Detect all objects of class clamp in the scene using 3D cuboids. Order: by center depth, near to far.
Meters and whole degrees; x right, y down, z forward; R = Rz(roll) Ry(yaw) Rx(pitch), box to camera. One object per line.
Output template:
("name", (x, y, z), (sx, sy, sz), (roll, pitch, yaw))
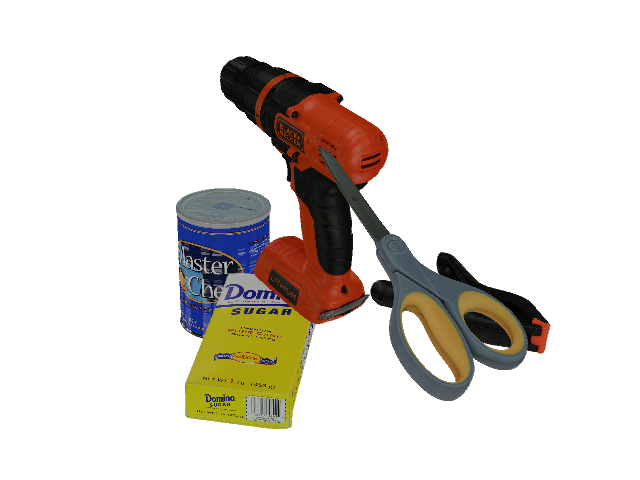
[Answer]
("clamp", (0.147, 0.057, 1.025), (0.172, 0.039, 0.120), (22, 36, 27))

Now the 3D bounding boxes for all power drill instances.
("power drill", (-0.020, -0.041, 0.852), (0.057, 0.188, 0.185), (-23, 40, -28))

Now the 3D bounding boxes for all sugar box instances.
("sugar box", (-0.058, 0.095, 0.972), (0.093, 0.048, 0.176), (6, 34, 5))

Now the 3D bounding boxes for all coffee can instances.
("coffee can", (-0.106, 0.025, 1.179), (0.103, 0.140, 0.103), (1, 23, -1))

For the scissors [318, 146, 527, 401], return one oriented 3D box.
("scissors", (0.065, 0.014, 0.672), (0.096, 0.202, 0.016), (2, -43, -22))
